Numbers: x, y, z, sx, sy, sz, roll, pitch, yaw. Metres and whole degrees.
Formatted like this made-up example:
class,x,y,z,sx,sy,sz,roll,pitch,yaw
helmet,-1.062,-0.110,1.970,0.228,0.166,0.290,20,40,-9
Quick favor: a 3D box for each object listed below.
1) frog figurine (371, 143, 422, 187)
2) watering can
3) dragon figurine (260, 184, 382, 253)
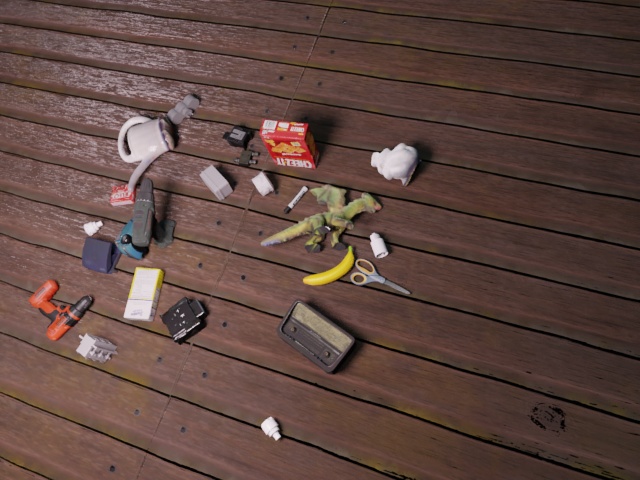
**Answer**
class,x,y,z,sx,sy,sz,roll,pitch,yaw
frog figurine,0.258,-0.274,1.776,0.160,0.122,0.137,29,93,9
watering can,-0.663,-0.350,1.983,0.224,0.102,0.354,-19,62,1
dragon figurine,0.005,-0.089,1.761,0.410,0.119,0.249,-3,48,7
